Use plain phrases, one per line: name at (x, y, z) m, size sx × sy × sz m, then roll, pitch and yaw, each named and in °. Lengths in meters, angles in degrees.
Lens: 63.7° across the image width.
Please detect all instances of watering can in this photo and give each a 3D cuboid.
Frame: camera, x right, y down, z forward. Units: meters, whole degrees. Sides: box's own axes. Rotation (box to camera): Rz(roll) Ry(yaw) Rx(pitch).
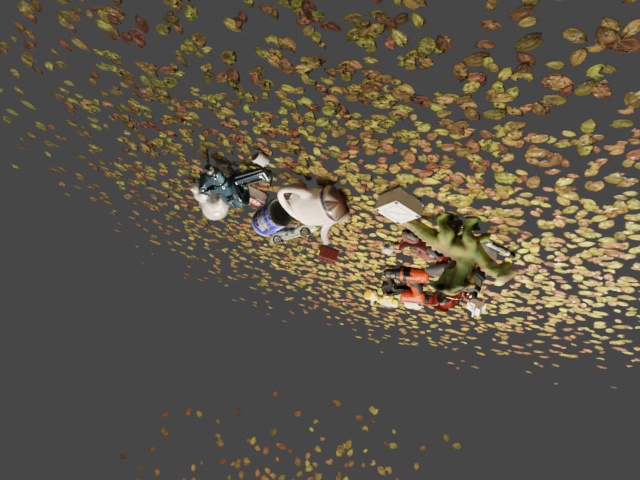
watering can at (0.005, -0.088, 1.748) m, size 0.223 × 0.106 × 0.342 m, roll -4°, pitch 146°, yaw 37°

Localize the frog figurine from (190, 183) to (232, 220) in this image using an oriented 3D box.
frog figurine at (-0.410, -0.144, 1.899) m, size 0.158 × 0.123 × 0.138 m, roll 24°, pitch 176°, yaw -41°

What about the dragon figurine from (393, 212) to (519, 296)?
dragon figurine at (0.408, 0.050, 1.618) m, size 0.411 × 0.247 × 0.120 m, roll 7°, pitch 157°, yaw 16°
